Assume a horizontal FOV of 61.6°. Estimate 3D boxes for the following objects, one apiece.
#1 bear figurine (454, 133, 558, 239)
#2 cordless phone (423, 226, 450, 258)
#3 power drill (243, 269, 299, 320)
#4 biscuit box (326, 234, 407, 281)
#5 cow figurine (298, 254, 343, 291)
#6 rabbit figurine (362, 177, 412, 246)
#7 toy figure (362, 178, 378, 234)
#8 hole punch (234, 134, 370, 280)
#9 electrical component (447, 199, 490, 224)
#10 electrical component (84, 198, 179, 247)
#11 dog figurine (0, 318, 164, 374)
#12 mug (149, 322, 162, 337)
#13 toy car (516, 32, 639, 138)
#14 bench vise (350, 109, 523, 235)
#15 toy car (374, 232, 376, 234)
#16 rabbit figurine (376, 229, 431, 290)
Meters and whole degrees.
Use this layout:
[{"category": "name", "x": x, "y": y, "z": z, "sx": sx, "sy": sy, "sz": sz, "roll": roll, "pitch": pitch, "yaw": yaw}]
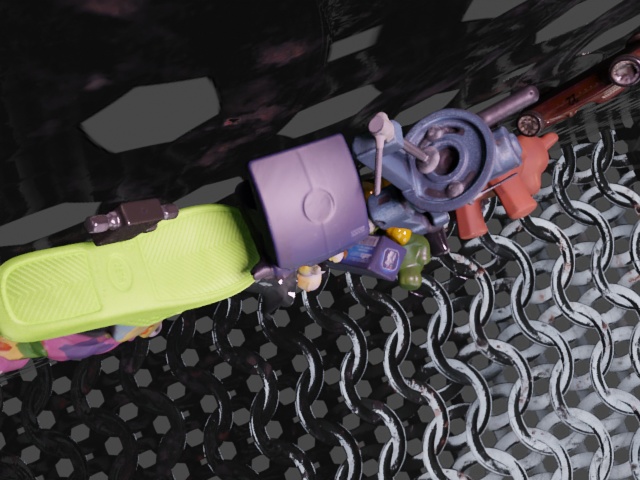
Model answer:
[{"category": "bear figurine", "x": 0.274, "y": -0.086, "z": 0.777, "sx": 0.196, "sy": 0.132, "sz": 0.120, "roll": -8, "pitch": 165, "yaw": -42}, {"category": "cordless phone", "x": 0.227, "y": -0.062, "z": 1.043, "sx": 0.089, "sy": 0.184, "sz": 0.146, "roll": -15, "pitch": 173, "yaw": -34}, {"category": "power drill", "x": -0.148, "y": 0.052, "z": 0.748, "sx": 0.207, "sy": 0.086, "sz": 0.232, "roll": 21, "pitch": 146, "yaw": -24}, {"category": "biscuit box", "x": 0.053, "y": 0.021, "z": 0.913, "sx": 0.062, "sy": 0.059, "sz": 0.203, "roll": 29, "pitch": 169, "yaw": -33}, {"category": "cow figurine", "x": 0.000, "y": -0.001, "z": 0.840, "sx": 0.068, "sy": 0.167, "sz": 0.098, "roll": 20, "pitch": 176, "yaw": 17}, {"category": "rabbit figurine", "x": 0.150, "y": -0.086, "z": 0.826, "sx": 0.162, "sy": 0.122, "sz": 0.173, "roll": -26, "pitch": 158, "yaw": -8}, {"category": "toy figure", "x": 0.074, "y": -0.044, "z": 0.992, "sx": 0.089, "sy": 0.082, "sz": 0.180, "roll": -60, "pitch": 176, "yaw": -31}, {"category": "hole punch", "x": -0.015, "y": -0.035, "z": 0.535, "sx": 0.142, "sy": 0.116, "sz": 0.092, "roll": -22, "pitch": 168, "yaw": -25}, {"category": "electrical component", "x": 0.228, "y": -0.098, "z": 0.908, "sx": 0.058, "sy": 0.134, "sz": 0.115, "roll": -22, "pitch": 174, "yaw": -30}, {"category": "electrical component", "x": -0.176, "y": -0.015, "z": 0.486, "sx": 0.063, "sy": 0.021, "sz": 0.094, "roll": -25, "pitch": 177, "yaw": 34}, {"category": "dog figurine", "x": -0.317, "y": 0.098, "z": 0.633, "sx": 0.219, "sy": 0.108, "sz": 0.191, "roll": -17, "pitch": 174, "yaw": -40}, {"category": "mug", "x": -0.304, "y": 0.109, "z": 0.938, "sx": 0.081, "sy": 0.109, "sz": 0.107, "roll": -29, "pitch": -170, "yaw": 3}, {"category": "toy car", "x": 0.347, "y": -0.196, "z": 0.698, "sx": 0.089, "sy": 0.053, "sz": 0.202, "roll": -41, "pitch": -172, "yaw": -35}, {"category": "bench vise", "x": 0.104, "y": -0.080, "z": 0.618, "sx": 0.224, "sy": 0.129, "sz": 0.240, "roll": -14, "pitch": 161, "yaw": 33}, {"category": "toy car", "x": 0.096, "y": -0.043, "z": 1.120, "sx": 0.162, "sy": 0.109, "sz": 0.103, "roll": -34, "pitch": -151, "yaw": 41}, {"category": "rabbit figurine", "x": 0.161, "y": -0.006, "z": 0.977, "sx": 0.159, "sy": 0.121, "sz": 0.170, "roll": -52, "pitch": 161, "yaw": -18}]
